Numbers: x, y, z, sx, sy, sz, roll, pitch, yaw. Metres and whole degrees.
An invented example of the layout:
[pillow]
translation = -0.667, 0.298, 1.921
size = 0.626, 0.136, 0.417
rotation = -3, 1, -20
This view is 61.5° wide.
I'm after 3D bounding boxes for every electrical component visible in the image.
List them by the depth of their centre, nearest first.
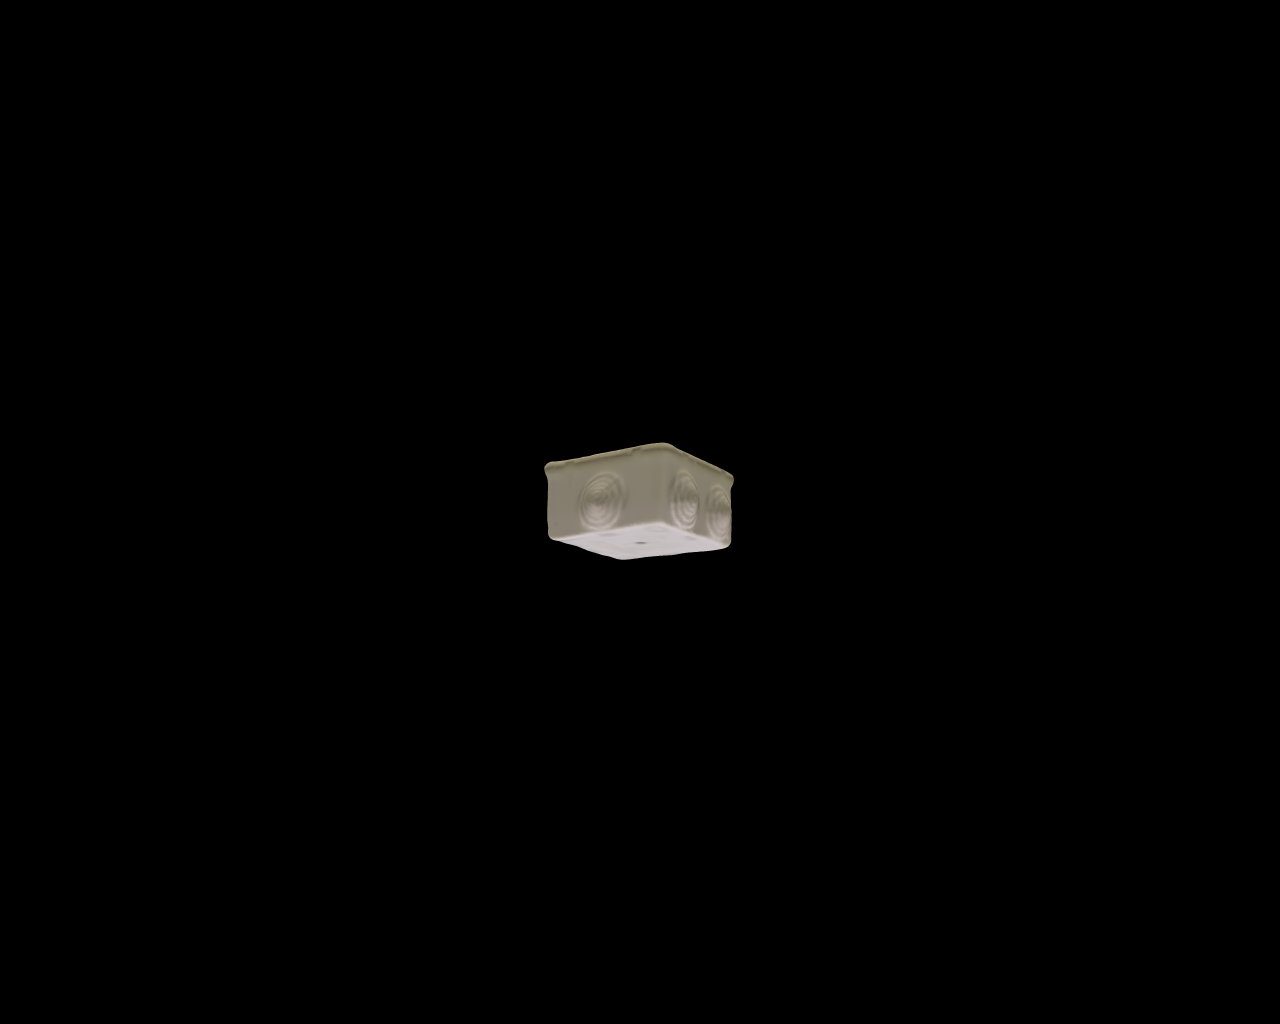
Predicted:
[electrical component]
translation = 0.001, -0.003, 0.650
size = 0.099, 0.048, 0.099
rotation = -8, -16, 31
